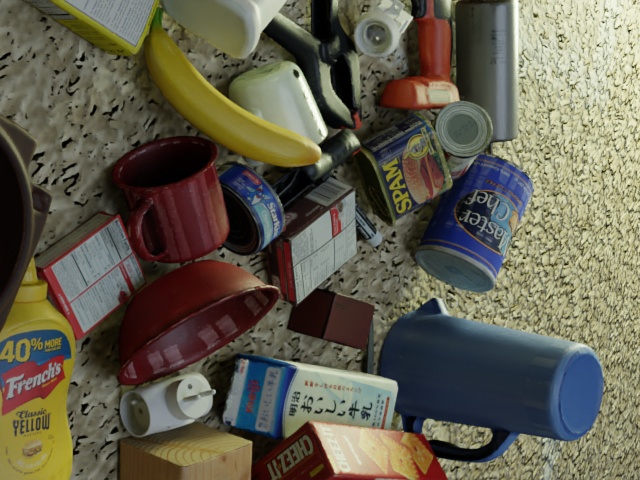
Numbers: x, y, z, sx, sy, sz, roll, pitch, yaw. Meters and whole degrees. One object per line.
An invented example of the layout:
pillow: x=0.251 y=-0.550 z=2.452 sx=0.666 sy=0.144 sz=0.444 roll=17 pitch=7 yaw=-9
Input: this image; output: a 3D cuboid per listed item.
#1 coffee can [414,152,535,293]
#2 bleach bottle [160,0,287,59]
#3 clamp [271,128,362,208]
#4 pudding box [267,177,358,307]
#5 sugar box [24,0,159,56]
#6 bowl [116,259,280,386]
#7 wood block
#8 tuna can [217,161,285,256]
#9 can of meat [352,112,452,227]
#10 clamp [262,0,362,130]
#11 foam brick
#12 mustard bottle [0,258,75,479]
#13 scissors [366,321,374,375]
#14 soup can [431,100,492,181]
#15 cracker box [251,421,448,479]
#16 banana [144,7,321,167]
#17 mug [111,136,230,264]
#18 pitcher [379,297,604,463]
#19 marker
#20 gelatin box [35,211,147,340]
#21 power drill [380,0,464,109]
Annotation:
coffee can: x=0.188 y=-0.022 z=1.296 sx=0.102 sy=0.103 sz=0.140 roll=45 pitch=64 yaw=-45
bleach bottle: x=-0.036 y=-0.279 z=0.972 sx=0.250 sy=0.102 sz=0.068 roll=-53 pitch=171 yaw=-30
clamp: x=-0.004 y=-0.074 z=1.057 sx=0.039 sy=0.120 sz=0.171 roll=53 pitch=49 yaw=-7
pudding box: x=-0.007 y=0.001 z=1.105 sx=0.113 sy=0.039 sz=0.090 roll=-38 pitch=139 yaw=-37
sugar box: x=-0.200 y=-0.224 z=0.829 sx=0.176 sy=0.048 sz=0.093 roll=30 pitch=75 yaw=-46
bowl: x=-0.118 y=0.065 z=0.944 sx=0.161 sy=0.162 sz=0.055 roll=-14 pitch=67 yaw=-48
wood block: x=-0.127 y=0.286 z=0.995 sx=0.090 sy=0.091 sz=0.206 roll=-9 pitch=106 yaw=-49
tuna can: x=-0.076 y=-0.028 z=0.989 sx=0.033 sy=0.086 sz=0.086 roll=-41 pitch=128 yaw=-35
can of meat: x=0.091 y=-0.079 z=1.177 sx=0.084 sy=0.057 sz=0.102 roll=-30 pitch=125 yaw=-12
clamp: x=-0.005 y=-0.191 z=1.071 sx=0.164 sy=0.036 sz=0.210 roll=-52 pitch=136 yaw=-42
foam brick: x=0.013 y=0.083 z=1.149 sx=0.078 sy=0.051 sz=0.053 roll=22 pitch=81 yaw=-50
mustard bottle: x=-0.240 y=0.106 z=0.844 sx=0.096 sy=0.058 sz=0.192 roll=-4 pitch=101 yaw=-46
scissors: x=0.046 y=0.197 z=1.243 sx=0.096 sy=0.016 sz=0.202 roll=-32 pitch=121 yaw=-42
soup can: x=0.152 y=-0.112 z=1.221 sx=0.102 sy=0.068 sz=0.068 roll=117 pitch=-6 yaw=-77
cracker box: x=0.008 y=0.263 z=1.107 sx=0.164 sy=0.072 sz=0.213 roll=-42 pitch=146 yaw=22
banana: x=-0.084 y=-0.118 z=0.928 sx=0.197 sy=0.037 sz=0.069 roll=42 pitch=64 yaw=-13
mug: x=-0.129 y=-0.027 z=0.918 sx=0.117 sy=0.093 sz=0.081 roll=-60 pitch=145 yaw=-50
pitcher: x=0.196 y=0.169 z=1.237 sx=0.144 sy=0.243 sz=0.149 roll=-40 pitch=121 yaw=-35
marker: x=0.035 y=-0.032 z=1.175 sx=0.121 sy=0.020 sz=0.020 roll=49 pitch=61 yaw=-44
gelatin box: x=-0.195 y=0.029 z=0.902 sx=0.089 sy=0.030 sz=0.073 roll=-43 pitch=127 yaw=-36
power drill: x=0.109 y=-0.240 z=1.187 sx=0.184 sy=0.057 sz=0.188 roll=-6 pitch=104 yaw=-49
